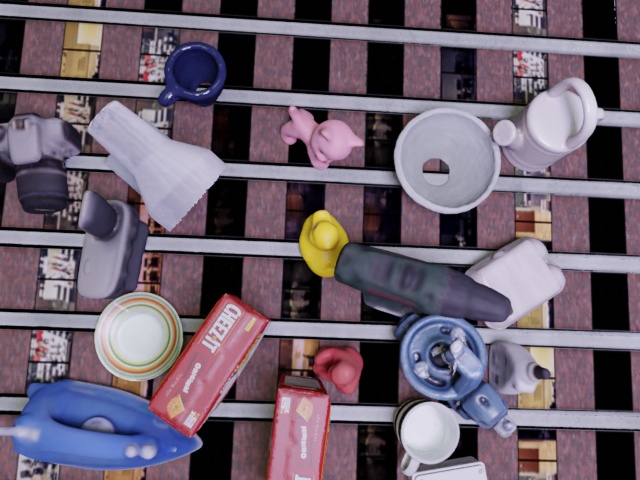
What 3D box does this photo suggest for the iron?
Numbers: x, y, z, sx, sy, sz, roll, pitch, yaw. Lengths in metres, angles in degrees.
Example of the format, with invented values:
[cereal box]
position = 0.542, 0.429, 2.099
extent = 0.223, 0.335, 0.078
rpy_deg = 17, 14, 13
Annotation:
[iron]
position = -0.298, 0.269, 0.785
extent = 0.258, 0.141, 0.119
rpy_deg = 10, 81, -2

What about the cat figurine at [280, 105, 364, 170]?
[cat figurine]
position = 0.001, -0.162, 0.878
extent = 0.128, 0.117, 0.067
rpy_deg = 38, 81, 3

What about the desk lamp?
[desk lamp]
position = -0.229, -0.103, 0.807
extent = 0.203, 0.213, 0.118
rpy_deg = 39, 82, 3

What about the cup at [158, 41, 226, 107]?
[cup]
position = -0.196, -0.237, 0.888
extent = 0.118, 0.095, 0.091
rpy_deg = -44, 86, -8

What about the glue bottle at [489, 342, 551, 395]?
[glue bottle]
position = 0.286, 0.186, 0.817
extent = 0.037, 0.173, 0.078
rpy_deg = 6, 81, -2

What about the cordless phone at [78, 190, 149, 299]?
[cordless phone]
position = -0.312, 0.007, 0.800
extent = 0.094, 0.185, 0.148
rpy_deg = 5, 81, -2

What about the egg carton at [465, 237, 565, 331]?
[egg carton]
position = 0.298, 0.065, 0.888
extent = 0.150, 0.069, 0.107
rpy_deg = -32, 85, -7

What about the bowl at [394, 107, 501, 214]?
[bowl]
position = 0.193, -0.119, 0.905
extent = 0.167, 0.074, 0.167
rpy_deg = 1, 82, -3

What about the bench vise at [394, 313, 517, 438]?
[bench vise]
position = 0.206, 0.180, 0.790
extent = 0.207, 0.219, 0.121
rpy_deg = 30, 81, 1

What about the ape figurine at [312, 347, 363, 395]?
[ape figurine]
position = 0.031, 0.192, 0.842
extent = 0.076, 0.092, 0.078
rpy_deg = -22, 83, -6

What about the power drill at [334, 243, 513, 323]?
[power drill]
position = 0.130, 0.067, 0.807
extent = 0.229, 0.208, 0.076
rpy_deg = 17, 81, -1

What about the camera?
[camera]
position = -0.436, -0.110, 0.852
extent = 0.143, 0.100, 0.137
rpy_deg = -9, 82, -5

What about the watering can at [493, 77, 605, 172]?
[watering can]
position = 0.348, -0.171, 0.862
extent = 0.173, 0.194, 0.101
rpy_deg = -35, 85, -7

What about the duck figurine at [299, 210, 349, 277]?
[duck figurine]
position = 0.008, 0.003, 0.871
extent = 0.077, 0.086, 0.104
rpy_deg = -10, 82, -5
